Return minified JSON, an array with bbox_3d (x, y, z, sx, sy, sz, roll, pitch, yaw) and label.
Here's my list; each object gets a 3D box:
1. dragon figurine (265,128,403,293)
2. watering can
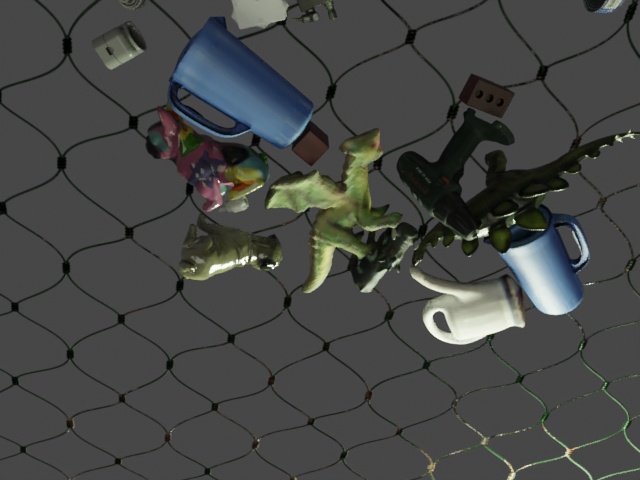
[{"bbox_3d":[0.003,-0.052,1.026,0.241,0.125,0.404,32,120,-20],"label":"dragon figurine"},{"bbox_3d":[0.328,0.135,1.126,0.223,0.106,0.340,-18,138,13],"label":"watering can"}]
